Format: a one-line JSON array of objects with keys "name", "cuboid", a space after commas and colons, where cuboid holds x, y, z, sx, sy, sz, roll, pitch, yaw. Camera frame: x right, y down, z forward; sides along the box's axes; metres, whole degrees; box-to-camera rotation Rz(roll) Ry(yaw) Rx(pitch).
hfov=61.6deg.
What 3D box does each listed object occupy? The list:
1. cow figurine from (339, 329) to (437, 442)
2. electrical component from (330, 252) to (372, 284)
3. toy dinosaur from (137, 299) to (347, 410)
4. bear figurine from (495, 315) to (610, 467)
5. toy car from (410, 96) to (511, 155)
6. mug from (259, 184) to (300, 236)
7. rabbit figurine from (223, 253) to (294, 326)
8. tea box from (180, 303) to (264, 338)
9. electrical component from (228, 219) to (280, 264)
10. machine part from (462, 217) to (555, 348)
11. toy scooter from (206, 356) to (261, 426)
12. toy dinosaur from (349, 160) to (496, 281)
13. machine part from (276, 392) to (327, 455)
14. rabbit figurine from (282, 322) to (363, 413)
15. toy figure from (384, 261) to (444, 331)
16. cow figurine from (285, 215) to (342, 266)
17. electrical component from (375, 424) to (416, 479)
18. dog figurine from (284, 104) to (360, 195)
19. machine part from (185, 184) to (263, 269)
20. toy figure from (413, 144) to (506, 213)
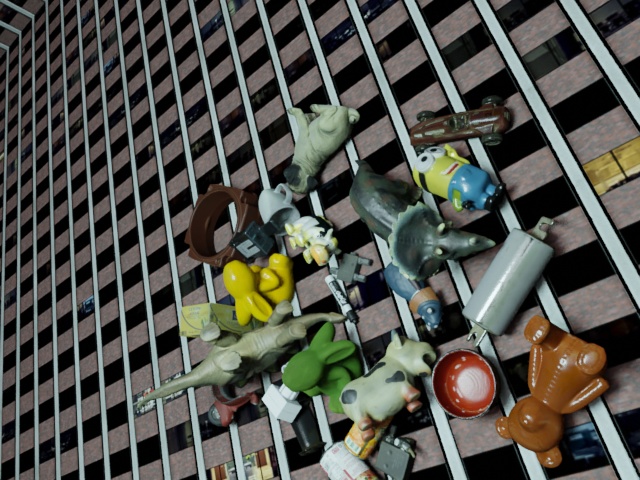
[{"name": "cow figurine", "cuboid": [0.123, 0.246, 0.950, 0.195, 0.085, 0.127, -32, 53, -10]}, {"name": "electrical component", "cuboid": [0.062, 0.057, 1.120, 0.094, 0.021, 0.063, 11, 84, 40]}, {"name": "toy dinosaur", "cuboid": [-0.167, 0.240, 1.095, 0.472, 0.198, 0.105, -18, 60, -6]}, {"name": "bear figurine", "cuboid": [0.333, 0.227, 0.793, 0.120, 0.131, 0.196, 34, 93, 42]}, {"name": "toy car", "cuboid": [0.260, -0.216, 1.026, 0.202, 0.053, 0.089, -2, 79, 36]}, {"name": "mug", "cuboid": [-0.100, -0.082, 1.244, 0.107, 0.081, 0.109, 53, 137, 44]}, {"name": "rabbit figurine", "cuboid": [-0.147, 0.105, 1.174, 0.122, 0.173, 0.162, -13, 65, 31]}, {"name": "tea box", "cuboid": [-0.217, 0.186, 1.207, 0.098, 0.169, 0.068, -11, 72, 34]}, {"name": "electrical component", "cuboid": [-0.141, 0.000, 1.207, 0.119, 0.074, 0.048, -24, 27, 41]}, {"name": "machine part", "cuboid": [0.310, 0.069, 0.887, 0.079, 0.079, 0.243, 34, 99, 39]}, {"name": "toy scooter", "cuboid": [-0.192, 0.322, 1.211, 0.135, 0.075, 0.184, -15, 70, 32]}, {"name": "toy dinosaur", "cuboid": [0.129, -0.056, 0.992, 0.131, 0.192, 0.405, -54, 53, 11]}, {"name": "machine part", "cuboid": [-0.042, 0.373, 1.102, 0.084, 0.039, 0.139, -42, 53, 11]}, {"name": "rabbit figurine", "cuboid": [0.009, 0.245, 1.011, 0.121, 0.170, 0.159, 36, 101, 38]}, {"name": "toy figure", "cuboid": [0.178, 0.099, 0.991, 0.058, 0.064, 0.155, -42, 53, 3]}, {"name": "cow figurine", "cuboid": [-0.001, -0.001, 1.133, 0.098, 0.068, 0.168, -26, 31, -16]}, {"name": "electrical component", "cuboid": [0.135, 0.390, 0.952, 0.078, 0.045, 0.102, 22, 91, 38]}, {"name": "dog figurine", "cuboid": [0.006, -0.197, 1.202, 0.173, 0.121, 0.190, 2, 93, 42]}, {"name": "machine part", "cuboid": [-0.238, -0.031, 1.341, 0.202, 0.087, 0.201, 14, 86, 38]}, {"name": "toy figure", "cuboid": [0.248, -0.104, 0.983, 0.180, 0.082, 0.089, 35, 136, 31]}]
